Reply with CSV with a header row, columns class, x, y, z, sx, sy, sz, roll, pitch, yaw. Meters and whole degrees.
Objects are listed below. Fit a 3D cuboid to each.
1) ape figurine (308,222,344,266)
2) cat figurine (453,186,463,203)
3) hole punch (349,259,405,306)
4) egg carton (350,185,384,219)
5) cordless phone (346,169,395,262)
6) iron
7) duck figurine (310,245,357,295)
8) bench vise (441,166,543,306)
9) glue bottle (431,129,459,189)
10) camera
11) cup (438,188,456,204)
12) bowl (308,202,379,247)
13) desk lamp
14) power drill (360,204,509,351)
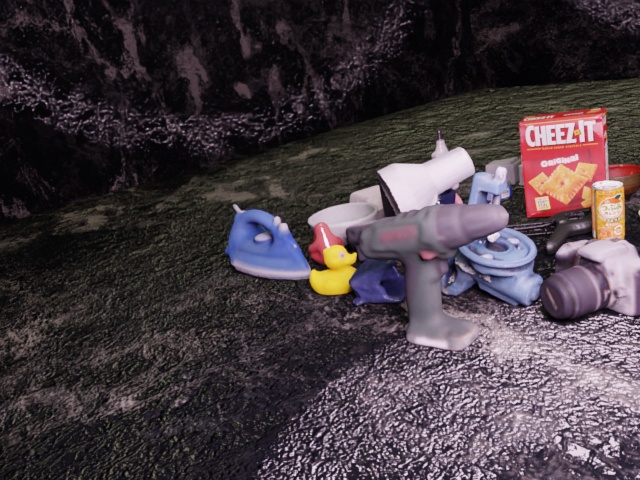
class,x,y,z,sx,sy,sz,roll,pitch,yaw
ape figurine,0.011,0.004,1.231,0.078,0.092,0.076,-12,18,-1
cat figurine,0.289,-0.134,1.436,0.067,0.118,0.127,-25,22,-34
hole punch,0.104,0.057,1.014,0.100,0.091,0.109,-4,20,23
egg carton,0.143,-0.094,1.486,0.107,0.069,0.150,-19,19,-20
cordless phone,0.121,-0.057,1.199,0.147,0.185,0.094,-11,18,4
iron,-0.113,-0.003,1.251,0.119,0.141,0.257,-25,22,-35
duck figurine,0.028,0.053,1.084,0.104,0.086,0.077,-8,18,11
bench vise,0.242,-0.007,0.913,0.206,0.220,0.122,1,22,34
glue bottle,0.335,-0.216,1.566,0.078,0.173,0.037,-22,20,-28
camera,0.383,0.053,0.834,0.137,0.101,0.143,-16,18,-13
cup,0.252,-0.057,1.263,0.091,0.095,0.118,4,24,40
bowl,0.059,-0.029,1.330,0.167,0.075,0.167,-11,18,4
desk lamp,0.224,-0.060,1.096,0.203,0.214,0.118,-13,18,-3
power drill,0.166,0.046,0.816,0.228,0.209,0.076,4,23,39
